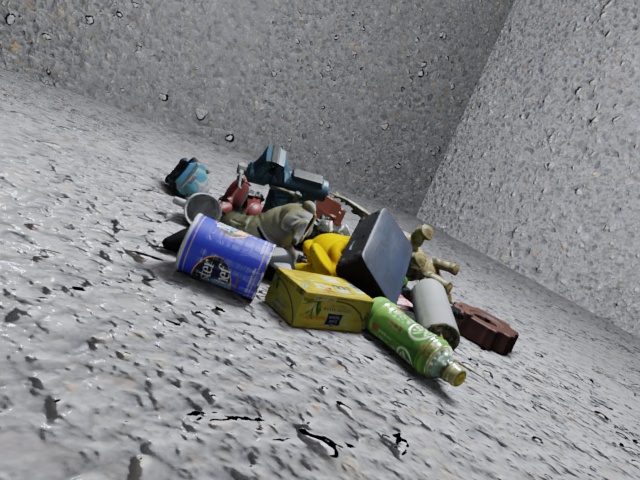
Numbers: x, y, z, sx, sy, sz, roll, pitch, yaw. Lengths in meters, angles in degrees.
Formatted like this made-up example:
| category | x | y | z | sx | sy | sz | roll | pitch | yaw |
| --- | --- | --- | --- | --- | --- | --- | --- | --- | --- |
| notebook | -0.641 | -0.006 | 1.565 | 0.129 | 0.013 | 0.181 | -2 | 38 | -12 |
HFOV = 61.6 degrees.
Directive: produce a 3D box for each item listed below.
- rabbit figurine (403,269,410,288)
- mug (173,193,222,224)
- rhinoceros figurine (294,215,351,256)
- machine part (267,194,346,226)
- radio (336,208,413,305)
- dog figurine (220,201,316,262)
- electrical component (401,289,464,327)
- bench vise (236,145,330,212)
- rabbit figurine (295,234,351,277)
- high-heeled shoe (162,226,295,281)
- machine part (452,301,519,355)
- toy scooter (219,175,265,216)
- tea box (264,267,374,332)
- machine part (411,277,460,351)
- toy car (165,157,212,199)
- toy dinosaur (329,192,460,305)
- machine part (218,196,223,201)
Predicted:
| category | x | y | z | sx | sy | sz | roll | pitch | yaw |
| --- | --- | --- | --- | --- | --- | --- | --- | --- | --- |
| rabbit figurine | 0.147 | 0.069 | 1.337 | 0.159 | 0.121 | 0.170 | 25 | -5 | -13 |
| mug | -0.283 | -0.071 | 1.228 | 0.109 | 0.080 | 0.107 | 14 | 2 | -15 |
| rhinoceros figurine | -0.003 | -0.004 | 1.289 | 0.073 | 0.112 | 0.190 | 14 | -8 | -38 |
| machine part | -0.043 | -0.093 | 1.513 | 0.201 | 0.087 | 0.201 | 32 | -13 | -16 |
| radio | 0.118 | 0.040 | 1.117 | 0.131 | 0.073 | 0.230 | 54 | 32 | -17 |
| dog figurine | -0.119 | -0.044 | 1.184 | 0.191 | 0.172 | 0.121 | 30 | 4 | 7 |
| electrical component | 0.249 | 0.159 | 1.243 | 0.134 | 0.058 | 0.115 | 32 | 12 | 39 |
| bench vise | -0.103 | -0.099 | 1.275 | 0.224 | 0.240 | 0.129 | 6 | 46 | -20 |
| rabbit figurine | 0.032 | 0.059 | 1.140 | 0.162 | 0.122 | 0.173 | 25 | 27 | -32 |
| high-heeled shoe | -0.164 | 0.040 | 1.017 | 0.249 | 0.086 | 0.145 | -9 | 61 | -38 |
| machine part | 0.393 | 0.210 | 1.299 | 0.179 | 0.056 | 0.179 | 24 | 10 | -5 |
| toy scooter | -0.195 | -0.094 | 1.352 | 0.075 | 0.135 | 0.184 | 27 | 10 | 27 |
| tea box | 0.001 | 0.107 | 0.947 | 0.169 | 0.068 | 0.098 | 13 | 14 | -39 |
| machine part | 0.229 | 0.152 | 1.083 | 0.079 | 0.079 | 0.243 | 21 | 24 | -9 |
| toy car | -0.354 | -0.160 | 1.476 | 0.102 | 0.109 | 0.162 | 43 | -11 | -27 |
| toy dinosaur | 0.211 | 0.026 | 1.411 | 0.199 | 0.105 | 0.470 | -3 | -44 | 52 |
| machine part | -0.223 | -0.079 | 1.483 | 0.139 | 0.039 | 0.084 | 26 | 16 | 9 |
